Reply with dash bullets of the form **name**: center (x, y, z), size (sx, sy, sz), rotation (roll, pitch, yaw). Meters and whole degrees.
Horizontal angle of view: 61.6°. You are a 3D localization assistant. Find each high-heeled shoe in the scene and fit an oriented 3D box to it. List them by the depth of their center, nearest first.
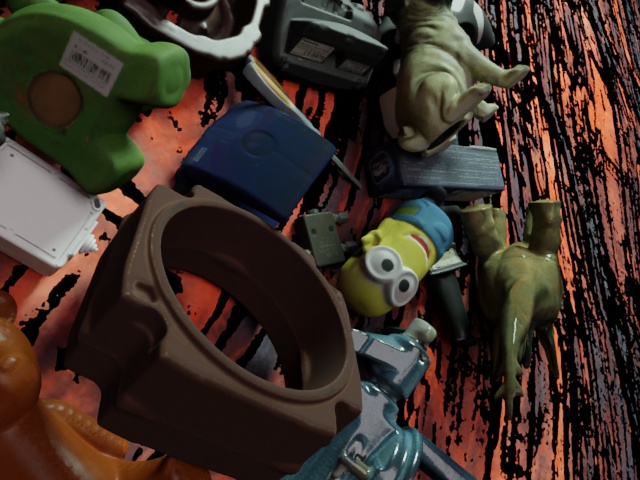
- **high-heeled shoe**: center (0.170, -0.258, 0.750), size (0.249, 0.086, 0.145), rotation (3, 77, -31)

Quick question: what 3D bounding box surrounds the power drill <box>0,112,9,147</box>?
- **power drill**: center (-0.312, -0.085, 0.253), size (0.232, 0.207, 0.086), rotation (-27, 52, -10)

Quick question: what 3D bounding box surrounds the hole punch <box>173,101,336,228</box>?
- **hole punch**: center (-0.061, -0.071, 0.515), size (0.115, 0.092, 0.142), rotation (42, 59, -14)

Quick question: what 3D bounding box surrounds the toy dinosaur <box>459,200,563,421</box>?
- **toy dinosaur**: center (0.225, 0.054, 0.605), size (0.471, 0.105, 0.198), rotation (-7, 90, -64)

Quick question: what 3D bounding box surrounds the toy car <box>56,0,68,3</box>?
- **toy car**: center (-0.282, -0.227, 0.417), size (0.202, 0.056, 0.073), rotation (-18, 87, -39)

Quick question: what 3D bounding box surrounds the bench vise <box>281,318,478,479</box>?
- **bench vise**: center (0.079, 0.198, 0.499), size (0.240, 0.129, 0.223), rotation (39, 62, 0)

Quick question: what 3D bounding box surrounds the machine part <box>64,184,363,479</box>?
- **machine part**: center (-0.068, 0.061, 0.410), size (0.201, 0.087, 0.202), rotation (33, 28, -25)

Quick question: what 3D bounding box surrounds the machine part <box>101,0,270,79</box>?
- **machine part**: center (-0.135, -0.250, 0.535), size (0.179, 0.056, 0.179), rotation (11, 71, -34)

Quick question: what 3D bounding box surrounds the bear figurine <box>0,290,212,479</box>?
- **bear figurine**: center (-0.182, 0.122, 0.342), size (0.120, 0.132, 0.195), rotation (-37, 104, -57)

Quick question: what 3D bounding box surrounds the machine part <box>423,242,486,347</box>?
- **machine part**: center (0.163, 0.066, 0.668), size (0.084, 0.039, 0.139), rotation (-14, 83, -46)

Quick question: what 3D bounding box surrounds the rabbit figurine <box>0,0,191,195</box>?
- **rabbit figurine**: center (-0.181, -0.125, 0.427), size (0.159, 0.121, 0.170), rotation (24, 19, -6)

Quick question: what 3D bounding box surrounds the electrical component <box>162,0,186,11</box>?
- **electrical component**: center (-0.132, -0.275, 0.477), size (0.074, 0.048, 0.119), rotation (30, 63, -29)

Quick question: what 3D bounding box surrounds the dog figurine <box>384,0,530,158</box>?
- **dog figurine**: center (0.112, -0.206, 0.619), size (0.172, 0.121, 0.190), rotation (-33, 78, -31)

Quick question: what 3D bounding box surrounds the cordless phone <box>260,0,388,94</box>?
- **cordless phone**: center (-0.005, -0.274, 0.637), size (0.146, 0.089, 0.184), rotation (5, 61, -34)

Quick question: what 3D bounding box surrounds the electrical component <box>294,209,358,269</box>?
- **electrical component**: center (-0.001, -0.002, 0.577), size (0.094, 0.021, 0.063), rotation (-11, 82, -37)

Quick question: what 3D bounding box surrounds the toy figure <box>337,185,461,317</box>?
- **toy figure**: center (0.092, 0.014, 0.597), size (0.082, 0.089, 0.180), rotation (36, 51, 10)

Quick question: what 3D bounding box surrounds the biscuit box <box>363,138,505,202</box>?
- **biscuit box**: center (0.150, -0.087, 0.692), size (0.202, 0.059, 0.063), rotation (-1, 78, -37)
